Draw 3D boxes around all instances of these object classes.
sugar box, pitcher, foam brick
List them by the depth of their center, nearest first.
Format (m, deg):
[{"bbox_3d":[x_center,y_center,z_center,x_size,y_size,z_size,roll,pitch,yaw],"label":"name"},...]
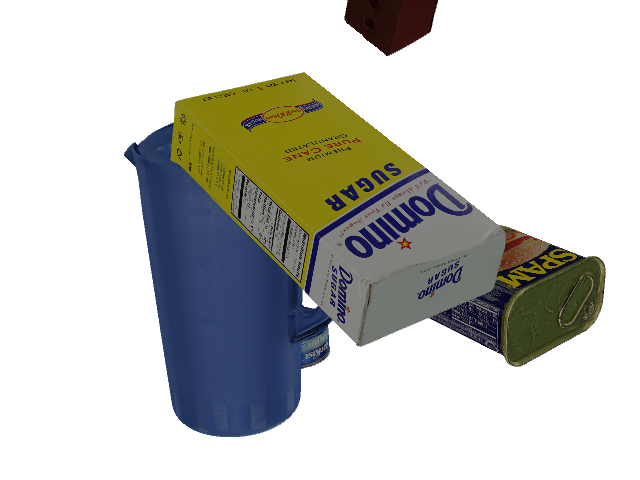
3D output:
[{"bbox_3d":[0.005,-0.025,0.564,0.093,0.048,0.176,-20,43,-33],"label":"sugar box"},{"bbox_3d":[0.058,-0.193,0.822,0.051,0.053,0.078,-35,-24,-27],"label":"foam brick"},{"bbox_3d":[-0.063,0.030,0.842,0.144,0.243,0.149,-11,25,-21],"label":"pitcher"}]

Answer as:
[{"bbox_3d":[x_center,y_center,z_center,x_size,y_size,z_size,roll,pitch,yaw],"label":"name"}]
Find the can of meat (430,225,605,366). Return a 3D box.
[{"bbox_3d":[0.132,0.034,0.740,0.101,0.057,0.084,-21,31,-34],"label":"can of meat"}]

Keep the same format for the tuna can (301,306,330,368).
[{"bbox_3d":[-0.034,0.096,1.059,0.086,0.034,0.086,-3,19,1],"label":"tuna can"}]
